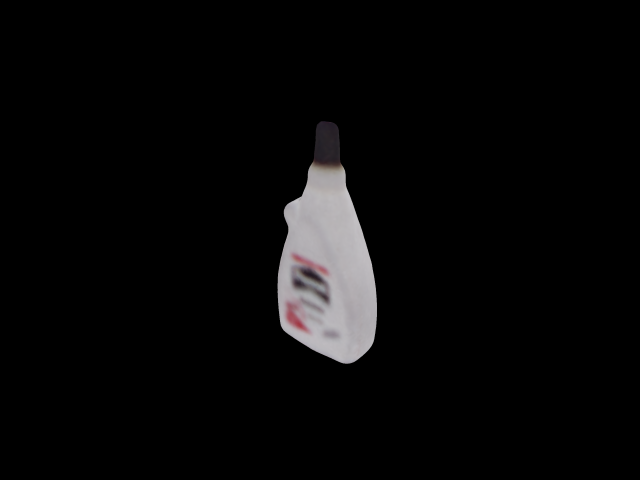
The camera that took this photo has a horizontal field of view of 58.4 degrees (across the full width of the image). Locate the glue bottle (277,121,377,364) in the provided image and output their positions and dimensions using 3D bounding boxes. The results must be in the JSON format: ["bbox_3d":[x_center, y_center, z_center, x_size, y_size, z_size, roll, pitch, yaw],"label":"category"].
[{"bbox_3d":[0.004,0.001,0.400,0.077,0.173,0.037,19,34,31],"label":"glue bottle"}]
